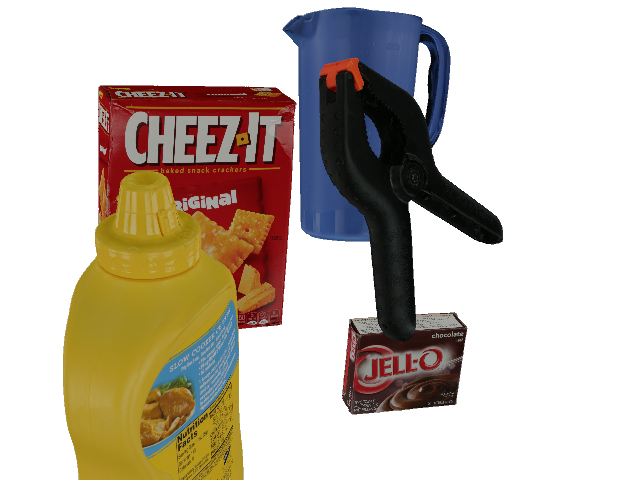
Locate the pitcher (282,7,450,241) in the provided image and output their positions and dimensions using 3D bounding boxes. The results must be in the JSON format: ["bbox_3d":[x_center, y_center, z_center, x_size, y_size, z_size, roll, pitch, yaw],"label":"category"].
[{"bbox_3d":[0.047,-0.124,1.145,0.149,0.243,0.144,5,8,23],"label":"pitcher"}]

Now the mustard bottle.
[{"bbox_3d":[-0.068,0.062,0.448,0.058,0.192,0.096,14,30,22],"label":"mustard bottle"}]

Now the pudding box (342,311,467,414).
[{"bbox_3d":[0.081,0.118,1.038,0.113,0.090,0.039,-4,28,-17],"label":"pudding box"}]

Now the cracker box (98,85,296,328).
[{"bbox_3d":[-0.111,-0.025,0.943,0.164,0.214,0.072,-2,19,-20],"label":"cracker box"}]

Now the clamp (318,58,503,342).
[{"bbox_3d":[0.043,-0.026,0.652,0.039,0.171,0.120,-12,33,47],"label":"clamp"}]
